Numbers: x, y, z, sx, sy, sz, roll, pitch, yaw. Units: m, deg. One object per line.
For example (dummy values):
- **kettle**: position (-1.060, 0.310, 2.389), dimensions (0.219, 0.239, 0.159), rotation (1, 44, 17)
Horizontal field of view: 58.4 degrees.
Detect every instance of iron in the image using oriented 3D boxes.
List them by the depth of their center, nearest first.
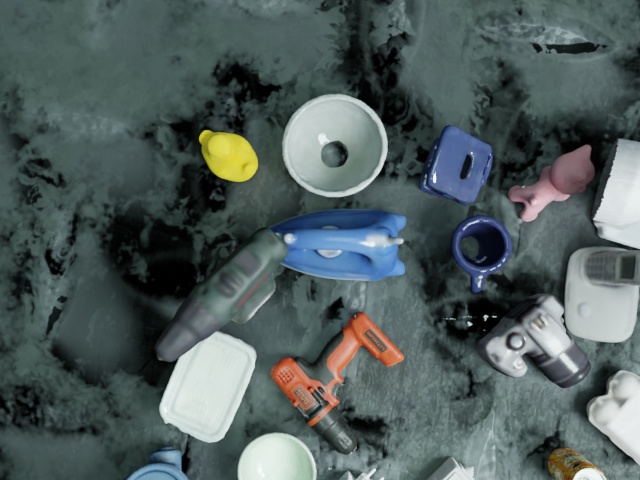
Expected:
- **iron**: position (0.008, 0.003, 0.892), dimensions (0.258, 0.141, 0.119), rotation (1, 86, 2)

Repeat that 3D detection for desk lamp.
- **desk lamp**: position (0.485, -0.059, 0.842), dimensions (0.203, 0.213, 0.118), rotation (17, 87, 4)

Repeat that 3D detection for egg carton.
- **egg carton**: position (0.496, 0.281, 0.890), dimensions (0.150, 0.069, 0.107), rotation (41, 88, 4)

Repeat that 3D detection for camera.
- **camera**: position (0.342, 0.172, 0.888), dimensions (0.143, 0.101, 0.137), rotation (-41, 85, -1)

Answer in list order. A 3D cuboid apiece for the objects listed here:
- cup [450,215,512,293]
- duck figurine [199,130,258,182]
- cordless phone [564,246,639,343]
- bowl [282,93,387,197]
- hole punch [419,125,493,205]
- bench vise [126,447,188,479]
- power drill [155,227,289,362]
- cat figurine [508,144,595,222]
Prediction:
- **cup**: position (0.245, 0.024, 0.905), dimensions (0.091, 0.095, 0.118), rotation (5, 86, 3)
- **duck figurine**: position (-0.153, -0.143, 0.936), dimensions (0.104, 0.086, 0.077), rotation (36, 88, 4)
- **cordless phone**: position (0.439, 0.080, 0.848), dimensions (0.094, 0.185, 0.148), rotation (3, 86, 3)
- **bowl**: position (0.025, -0.147, 0.935), dimensions (0.167, 0.075, 0.167), rotation (0, 86, 2)
- **hole punch**: position (0.222, -0.119, 0.918), dimensions (0.101, 0.091, 0.109), rotation (19, 87, 4)
- **bench vise**: position (-0.231, 0.429, 0.831), dimensions (0.121, 0.220, 0.207), rotation (-25, 85, 1)
- **power drill**: position (-0.134, 0.083, 0.858), dimensions (0.075, 0.208, 0.230), rotation (41, 88, 5)
- **cat figurine**: position (0.372, -0.089, 0.897), dimensions (0.128, 0.118, 0.067), rotation (-35, 85, 0)
